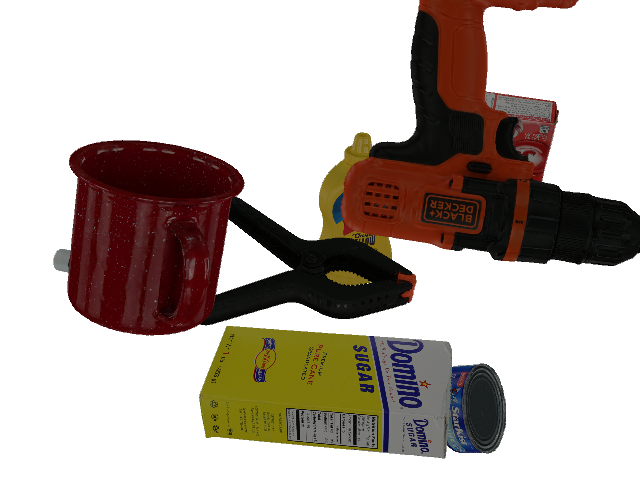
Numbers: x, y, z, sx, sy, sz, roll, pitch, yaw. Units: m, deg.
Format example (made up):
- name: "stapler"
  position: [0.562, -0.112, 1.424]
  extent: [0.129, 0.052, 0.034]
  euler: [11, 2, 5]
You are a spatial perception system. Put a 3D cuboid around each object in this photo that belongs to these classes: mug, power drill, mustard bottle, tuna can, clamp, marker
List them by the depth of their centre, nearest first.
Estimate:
- name: "mug"
  position: [-0.087, 0.004, 0.571]
  extent: [0.093, 0.081, 0.117]
  euler: [-3, 25, -32]
- name: "power drill"
  position: [0.113, -0.081, 0.641]
  extent: [0.184, 0.188, 0.057]
  euler: [8, 4, 2]
- name: "marker"
  position: [-0.164, 0.026, 0.877]
  extent: [0.121, 0.020, 0.020]
  euler: [10, 4, 21]
- name: "clamp"
  position: [-0.017, 0.036, 1.011]
  extent: [0.210, 0.036, 0.164]
  euler: [14, 45, 6]
- name: "tuna can"
  position: [0.146, 0.163, 1.034]
  extent: [0.034, 0.086, 0.085]
  euler: [-8, -5, 35]
- name: "mustard bottle"
  position: [0.045, -0.040, 1.301]
  extent: [0.096, 0.192, 0.058]
  euler: [-7, 30, -19]

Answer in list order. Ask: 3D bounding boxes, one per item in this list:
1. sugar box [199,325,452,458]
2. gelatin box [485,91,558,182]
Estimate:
- name: "sugar box"
  position: [0.007, 0.108, 0.786]
  extent: [0.176, 0.048, 0.093]
  euler: [1, 30, 9]
- name: "gelatin box"
  position: [0.144, -0.085, 0.875]
  extent: [0.089, 0.030, 0.073]
  euler: [10, -36, 7]
